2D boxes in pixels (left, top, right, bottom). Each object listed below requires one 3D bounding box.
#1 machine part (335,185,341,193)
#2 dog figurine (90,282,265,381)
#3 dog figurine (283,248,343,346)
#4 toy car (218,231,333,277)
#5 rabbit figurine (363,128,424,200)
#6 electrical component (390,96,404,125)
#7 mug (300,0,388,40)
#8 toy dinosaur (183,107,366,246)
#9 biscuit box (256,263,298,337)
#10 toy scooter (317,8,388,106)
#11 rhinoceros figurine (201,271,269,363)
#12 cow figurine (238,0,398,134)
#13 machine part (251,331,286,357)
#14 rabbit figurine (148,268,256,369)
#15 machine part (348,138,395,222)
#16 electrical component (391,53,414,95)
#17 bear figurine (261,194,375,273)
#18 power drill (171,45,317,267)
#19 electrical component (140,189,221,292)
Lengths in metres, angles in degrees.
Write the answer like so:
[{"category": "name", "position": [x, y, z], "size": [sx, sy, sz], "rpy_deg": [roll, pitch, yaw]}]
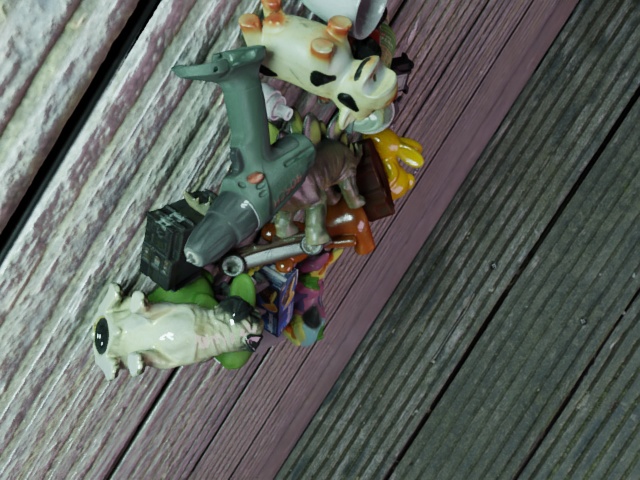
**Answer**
[{"category": "machine part", "position": [0.030, -0.105, 1.140], "size": [0.039, 0.084, 0.138], "rpy_deg": [17, 98, -40]}, {"category": "dog figurine", "position": [-0.192, 0.125, 0.733], "size": [0.190, 0.173, 0.121], "rpy_deg": [8, 88, -46]}, {"category": "dog figurine", "position": [-0.018, 0.111, 1.217], "size": [0.219, 0.192, 0.108], "rpy_deg": [-48, 162, 26]}, {"category": "toy car", "position": [-0.078, 0.018, 0.922], "size": [0.202, 0.053, 0.089], "rpy_deg": [-16, 180, 3]}, {"category": "rabbit figurine", "position": [0.151, -0.177, 1.208], "size": [0.122, 0.162, 0.173], "rpy_deg": [-77, 156, -54]}, {"category": "electrical component", "position": [0.160, -0.294, 1.225], "size": [0.094, 0.021, 0.063], "rpy_deg": [-56, 162, -2]}, {"category": "mug", "position": [0.028, -0.323, 0.676], "size": [0.109, 0.107, 0.080], "rpy_deg": [-63, 163, 5]}, {"category": "toy dinosaur", "position": [-0.035, -0.096, 0.834], "size": [0.471, 0.105, 0.198], "rpy_deg": [-43, 129, -52]}, {"category": "biscuit box", "position": [-0.090, 0.118, 1.085], "size": [0.059, 0.063, 0.202], "rpy_deg": [-51, 162, -33]}, {"category": "toy scooter", "position": [0.037, -0.273, 0.785], "size": [0.135, 0.075, 0.184], "rpy_deg": [-45, -149, 46]}, {"category": "rhinoceros figurine", "position": [-0.166, 0.133, 0.948], "size": [0.190, 0.112, 0.073], "rpy_deg": [-38, 172, -6]}, {"category": "cow figurine", "position": [0.003, -0.210, 0.660], "size": [0.085, 0.195, 0.127], "rpy_deg": [-60, 166, -22]}, {"category": "machine part", "position": [-0.139, 0.213, 1.220], "size": [0.079, 0.079, 0.243], "rpy_deg": [-61, 161, 14]}, {"category": "rabbit figurine", "position": [-0.165, 0.129, 0.841], "size": [0.159, 0.170, 0.121], "rpy_deg": [-42, 158, -37]}, {"category": "machine part", "position": [0.104, -0.125, 1.097], "size": [0.056, 0.179, 0.179], "rpy_deg": [-18, 170, 15]}, {"category": "electrical component", "position": [0.116, -0.306, 1.029], "size": [0.119, 0.048, 0.074], "rpy_deg": [-19, 147, -15]}, {"category": "bear figurine", "position": [-0.003, -0.005, 1.032], "size": [0.196, 0.120, 0.131], "rpy_deg": [-30, 155, -3]}, {"category": "power drill", "position": [-0.095, -0.107, 0.619], "size": [0.232, 0.086, 0.207], "rpy_deg": [-41, 122, -42]}, {"category": "electrical component", "position": [-0.189, 0.006, 0.754], "size": [0.115, 0.058, 0.134], "rpy_deg": [-34, 151, -47]}]
